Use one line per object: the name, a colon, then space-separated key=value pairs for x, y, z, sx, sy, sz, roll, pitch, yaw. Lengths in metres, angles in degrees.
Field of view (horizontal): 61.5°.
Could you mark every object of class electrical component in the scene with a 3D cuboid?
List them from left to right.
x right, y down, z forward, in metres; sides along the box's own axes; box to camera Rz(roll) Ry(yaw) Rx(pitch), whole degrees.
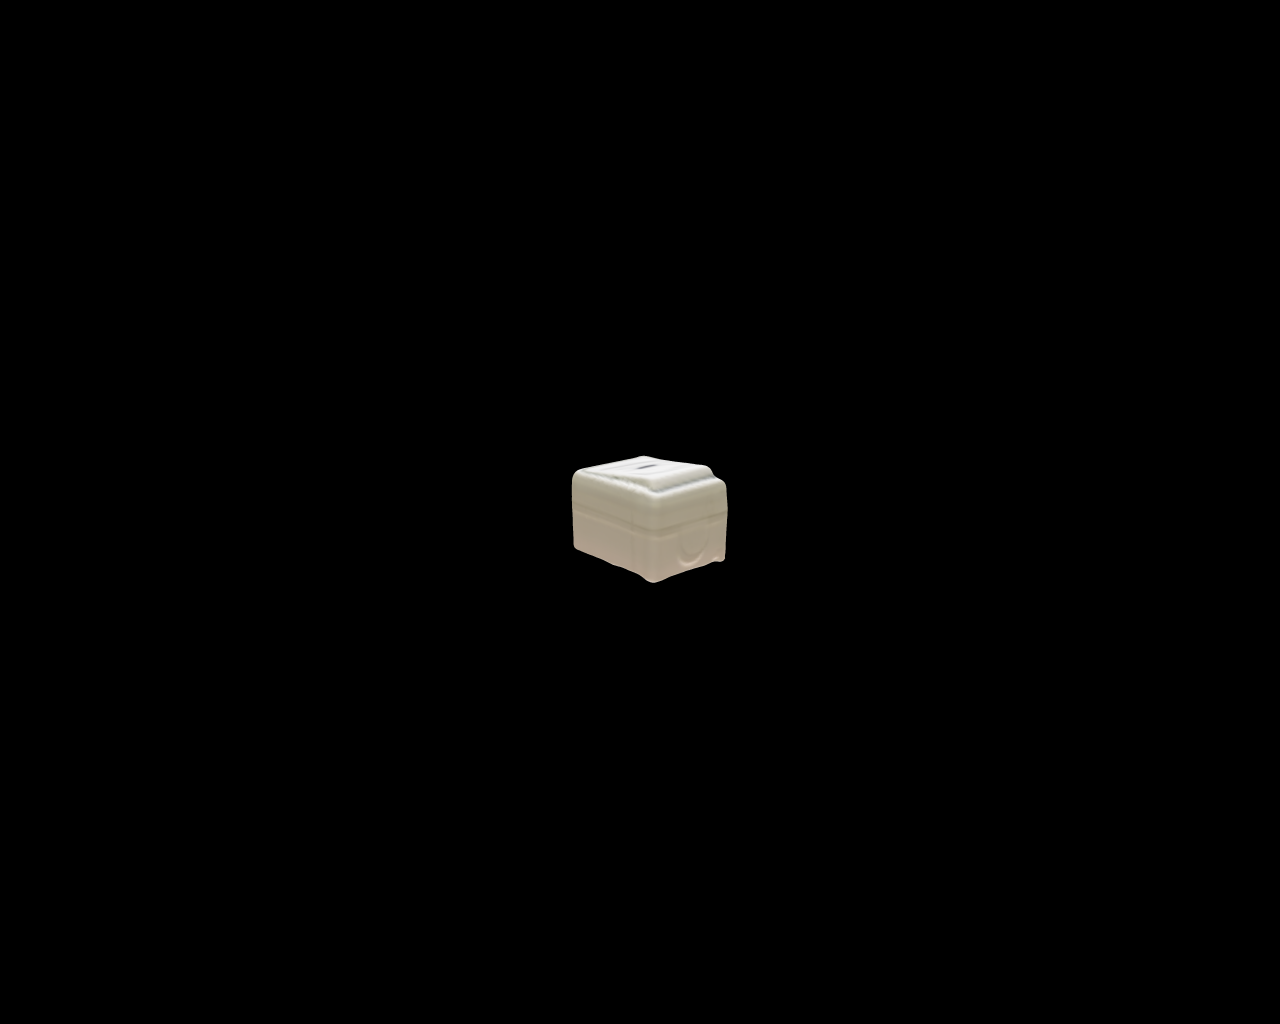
electrical component: x=0.001 y=-0.003 z=0.650 sx=0.062 sy=0.061 sz=0.096 roll=-14 pitch=22 yaw=-38
